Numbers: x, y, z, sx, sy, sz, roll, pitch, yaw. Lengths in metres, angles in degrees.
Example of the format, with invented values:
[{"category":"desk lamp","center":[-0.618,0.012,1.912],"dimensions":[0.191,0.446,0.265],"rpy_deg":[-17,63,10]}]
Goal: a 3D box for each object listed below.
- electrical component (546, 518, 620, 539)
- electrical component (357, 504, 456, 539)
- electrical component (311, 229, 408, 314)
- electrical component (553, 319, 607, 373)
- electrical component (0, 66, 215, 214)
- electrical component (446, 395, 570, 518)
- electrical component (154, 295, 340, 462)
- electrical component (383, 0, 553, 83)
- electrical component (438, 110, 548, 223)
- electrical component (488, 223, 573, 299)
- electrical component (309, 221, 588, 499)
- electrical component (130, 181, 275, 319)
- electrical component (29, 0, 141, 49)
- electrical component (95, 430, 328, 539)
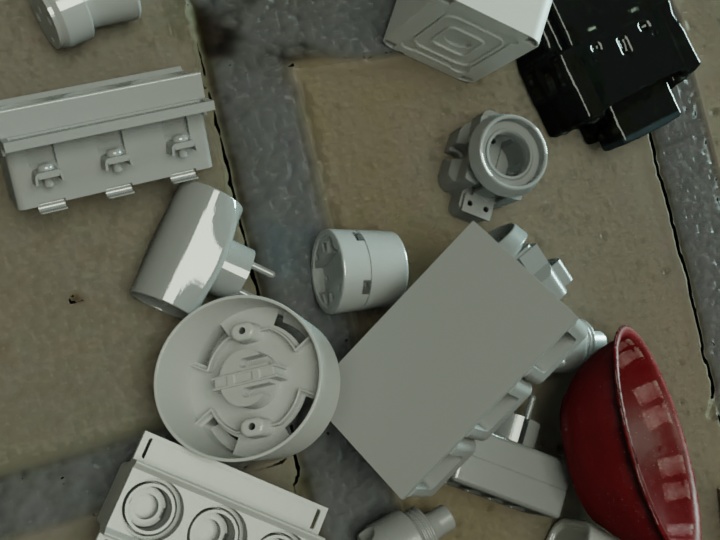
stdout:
[{"category":"electrical component","center":[0.151,0.225,0.729],"dimensions":[0.059,0.054,0.095],"rpy_deg":[31,74,-14]},{"category":"electrical component","center":[0.032,0.174,0.697],"dimensions":[0.062,0.043,0.043],"rpy_deg":[-26,93,-23]},{"category":"electrical component","center":[0.000,0.000,0.702],"dimensions":[0.047,0.055,0.055],"rpy_deg":[-3,84,-24]},{"category":"electrical component","center":[0.145,0.051,0.755],"dimensions":[0.062,0.048,0.048],"rpy_deg":[3,82,-30]},{"category":"electrical component","center":[-0.155,-0.079,0.647],"dimensions":[0.121,0.079,0.063],"rpy_deg":[-16,111,-22]},{"category":"electrical component","center":[0.099,0.117,0.727],"dimensions":[0.083,0.047,0.075],"rpy_deg":[23,76,-16]},{"category":"electrical component","center":[-0.064,0.067,0.645],"dimensions":[0.099,0.064,0.099],"rpy_deg":[-6,74,23]},{"category":"electrical component","center":[0.073,-0.177,0.720],"dimensions":[0.078,0.113,0.057],"rpy_deg":[21,79,-17]},{"category":"electrical component","center":[0.093,-0.075,0.744],"dimensions":[0.058,0.057,0.078],"rpy_deg":[20,77,-17]},{"category":"electrical component","center":[0.099,0.006,0.736],"dimensions":[0.078,0.058,0.057],"rpy_deg":[-38,100,-20]},{"category":"electrical component","center":[0.057,0.059,0.671],"dimensions":[0.150,0.062,0.089],"rpy_deg":[-47,68,5]},{"category":"electrical component","center":[-0.092,-0.004,0.673],"dimensions":[0.079,0.043,0.077],"rpy_deg":[26,75,-16]},{"category":"electrical component","center":[-0.170,-0.166,0.664],"dimensions":[0.055,0.045,0.045],"rpy_deg":[-30,94,-21]},{"category":"electrical component","center":[-0.092,0.156,0.642],"dimensions":[0.121,0.063,0.078],"rpy_deg":[27,75,-16]}]
